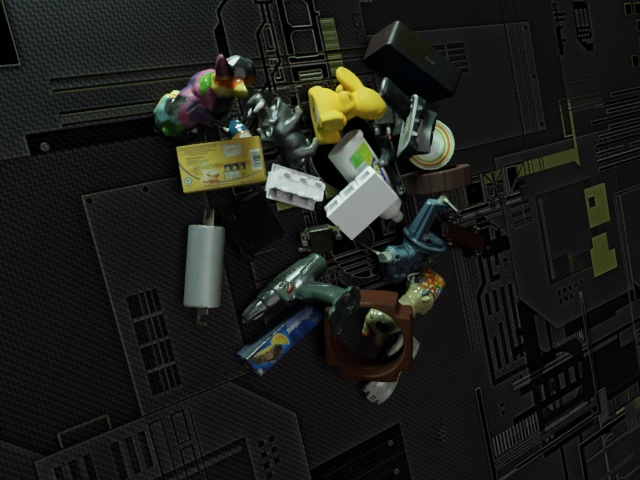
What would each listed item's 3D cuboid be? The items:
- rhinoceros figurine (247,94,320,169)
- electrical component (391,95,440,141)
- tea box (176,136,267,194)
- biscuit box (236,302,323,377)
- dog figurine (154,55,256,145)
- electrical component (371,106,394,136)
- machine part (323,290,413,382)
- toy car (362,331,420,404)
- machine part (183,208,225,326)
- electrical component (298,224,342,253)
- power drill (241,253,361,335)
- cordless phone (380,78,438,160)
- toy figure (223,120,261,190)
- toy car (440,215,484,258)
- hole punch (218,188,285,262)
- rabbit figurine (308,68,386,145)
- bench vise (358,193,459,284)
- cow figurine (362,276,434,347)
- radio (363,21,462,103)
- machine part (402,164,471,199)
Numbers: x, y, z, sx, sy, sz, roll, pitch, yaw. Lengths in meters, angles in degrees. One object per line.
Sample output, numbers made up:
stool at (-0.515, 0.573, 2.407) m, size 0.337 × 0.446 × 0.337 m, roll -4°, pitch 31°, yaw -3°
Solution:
rhinoceros figurine at (-0.087, -0.248, 1.207) m, size 0.112 × 0.073 × 0.190 m, roll -42°, pitch 111°, yaw -11°
electrical component at (0.247, -0.297, 1.399) m, size 0.115 × 0.058 × 0.134 m, roll 8°, pitch 86°, yaw -27°
tea box at (-0.200, -0.153, 1.104) m, size 0.170 × 0.068 × 0.098 m, roll -7°, pitch 94°, yaw -2°
biscuit box at (-0.088, 0.214, 1.207) m, size 0.203 × 0.063 × 0.059 m, roll -41°, pitch 110°, yaw -23°
dog figurine at (-0.218, -0.278, 1.045) m, size 0.191 × 0.219 × 0.108 m, roll -41°, pitch 106°, yaw -24°
electrical component at (0.156, -0.312, 1.367) m, size 0.063 × 0.021 × 0.094 m, roll -9°, pitch 95°, yaw -29°
machine part at (0.114, 0.219, 1.240) m, size 0.087 × 0.202 × 0.200 m, roll -47°, pitch 136°, yaw -68°
toy car at (0.179, 0.320, 1.361) m, size 0.073 × 0.056 × 0.202 m, roll 45°, pitch 69°, yaw -22°
machine part at (-0.240, 0.055, 1.114) m, size 0.079 × 0.079 × 0.243 m, roll 4°, pitch 89°, yaw -29°
electrical component at (-0.001, -0.003, 1.239) m, size 0.102 × 0.045 × 0.078 m, roll -4°, pitch 116°, yaw -6°
power drill at (-0.030, 0.133, 1.167) m, size 0.232 × 0.208 × 0.085 m, roll -45°, pitch 131°, yaw -32°
cordless phone at (0.189, -0.281, 1.251) m, size 0.184 × 0.089 × 0.146 m, roll 25°, pitch 74°, yaw -48°
toy figure at (-0.164, -0.187, 1.170) m, size 0.064 × 0.058 × 0.154 m, roll -27°, pitch 106°, yaw -70°
toy car at (0.383, -0.008, 1.466) m, size 0.202 × 0.053 × 0.089 m, roll 15°, pitch 76°, yaw -40°
hole punch at (-0.147, -0.041, 1.172) m, size 0.116 × 0.092 × 0.142 m, roll -28°, pitch 109°, yaw 5°
rabbit figurine at (0.065, -0.311, 1.258) m, size 0.173 × 0.121 × 0.162 m, roll -9°, pitch 64°, yaw -4°
bench vise at (0.240, -0.011, 1.335) m, size 0.223 × 0.129 × 0.240 m, roll 5°, pitch 122°, yaw -37°
cow figurine at (0.201, 0.172, 1.336) m, size 0.195 × 0.086 × 0.127 m, roll -19°, pitch 131°, yaw -26°
radio at (0.229, -0.434, 1.345) m, size 0.229 × 0.131 × 0.073 m, roll 29°, pitch 76°, yaw -26°
machine part at (0.292, -0.150, 1.363) m, size 0.179 × 0.179 × 0.056 m, roll -17°, pitch 100°, yaw -28°
